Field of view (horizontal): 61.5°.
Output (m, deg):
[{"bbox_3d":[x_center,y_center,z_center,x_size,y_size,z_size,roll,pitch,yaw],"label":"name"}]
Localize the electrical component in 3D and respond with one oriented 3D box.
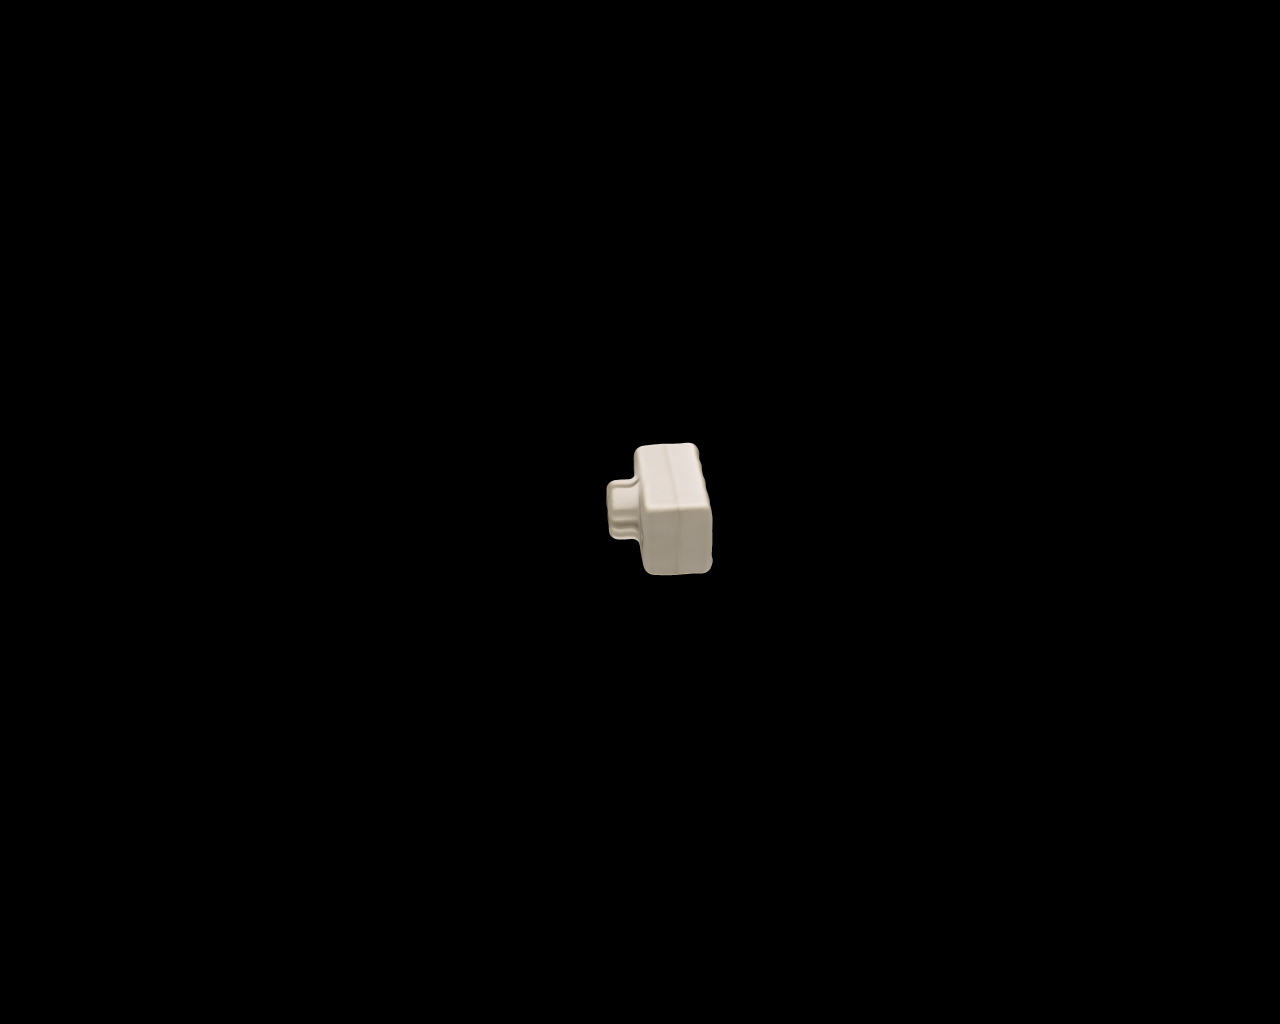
[{"bbox_3d":[0.001,-0.003,0.650,0.076,0.047,0.083,-2,31,-3],"label":"electrical component"}]
